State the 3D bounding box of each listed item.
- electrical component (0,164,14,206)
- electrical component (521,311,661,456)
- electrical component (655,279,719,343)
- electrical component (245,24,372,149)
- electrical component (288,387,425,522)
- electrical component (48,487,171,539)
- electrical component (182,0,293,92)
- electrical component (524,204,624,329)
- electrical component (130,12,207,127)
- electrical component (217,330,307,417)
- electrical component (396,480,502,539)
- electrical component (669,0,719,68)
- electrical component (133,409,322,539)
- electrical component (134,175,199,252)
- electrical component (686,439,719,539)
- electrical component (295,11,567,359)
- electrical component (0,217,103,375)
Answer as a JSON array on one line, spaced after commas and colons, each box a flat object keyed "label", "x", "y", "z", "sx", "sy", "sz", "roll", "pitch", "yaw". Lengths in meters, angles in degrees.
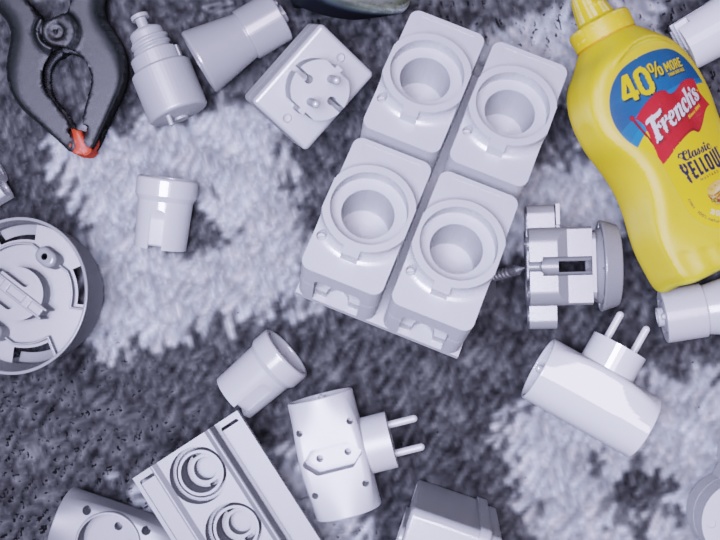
[{"label": "electrical component", "x": -0.273, "y": -0.067, "z": 0.701, "sx": 0.057, "sy": 0.058, "sz": 0.078, "roll": -31, "pitch": 88, "yaw": -1}, {"label": "electrical component", "x": 0.156, "y": 0.066, "z": 0.686, "sx": 0.077, "sy": 0.044, "sz": 0.079, "roll": 29, "pitch": 90, "yaw": 3}, {"label": "electrical component", "x": 0.223, "y": 0.025, "z": 0.686, "sx": 0.065, "sy": 0.044, "sz": 0.044, "roll": -10, "pitch": 89, "yaw": 7}, {"label": "electrical component", "x": -0.029, "y": -0.114, "z": 0.676, "sx": 0.047, "sy": 0.077, "sz": 0.065, "roll": 41, "pitch": 91, "yaw": -20}, {"label": "electrical component", "x": 0.001, "y": 0.114, "z": 0.692, "sx": 0.079, "sy": 0.043, "sz": 0.077, "roll": -14, "pitch": 88, "yaw": 2}, {"label": "electrical component", "x": -0.163, "y": 0.190, "z": 0.697, "sx": 0.077, "sy": 0.044, "sz": 0.079, "roll": 18, "pitch": 89, "yaw": 3}, {"label": "electrical component", "x": -0.078, "y": -0.151, "z": 0.702, "sx": 0.065, "sy": 0.044, "sz": 0.044, "roll": -31, "pitch": 88, "yaw": -3}, {"label": "electrical component", "x": 0.135, "y": -0.002, "z": 0.682, "sx": 0.057, "sy": 0.058, "sz": 0.078, "roll": -1, "pitch": 89, "yaw": 5}, {"label": "electrical component", "x": -0.130, "y": -0.131, "z": 0.704, "sx": 0.040, "sy": 0.040, "sz": 0.078, "roll": -22, "pitch": 88, "yaw": 2}, {"label": "electrical component", "x": -0.064, "y": 0.068, "z": 0.699, "sx": 0.046, "sy": 0.040, "sz": 0.040, "roll": -41, "pitch": 88, "yaw": 7}, {"label": "electrical component", "x": 0.043, "y": 0.194, "z": 0.657, "sx": 0.056, "sy": 0.109, "sz": 0.108, "roll": 18, "pitch": 90, "yaw": 5}, {"label": "electrical component", "x": 0.228, "y": -0.154, "z": 0.690, "sx": 0.046, "sy": 0.040, "sz": 0.040, "roll": -29, "pitch": 88, "yaw": 7}, {"label": "electrical component", "x": -0.076, "y": 0.160, "z": 0.685, "sx": 0.079, "sy": 0.063, "sz": 0.121, "roll": -33, "pitch": 88, "yaw": 2}, {"label": "electrical component", "x": -0.128, "y": -0.037, "z": 0.703, "sx": 0.040, "sy": 0.040, "sz": 0.046, "roll": 8, "pitch": 96, "yaw": 3}, {"label": "electrical component", "x": 0.258, "y": 0.118, "z": 0.666, "sx": 0.052, "sy": 0.074, "sz": 0.138, "roll": 29, "pitch": 90, "yaw": 2}, {"label": "electrical component", "x": 0.046, "y": -0.056, "z": 0.654, "sx": 0.105, "sy": 0.060, "sz": 0.186, "roll": 22, "pitch": 69, "yaw": 3}, {"label": "electrical component", "x": -0.216, "y": 0.016, "z": 0.693, "sx": 0.099, "sy": 0.064, "sz": 0.099, "roll": 0, "pitch": 89, "yaw": 2}]
